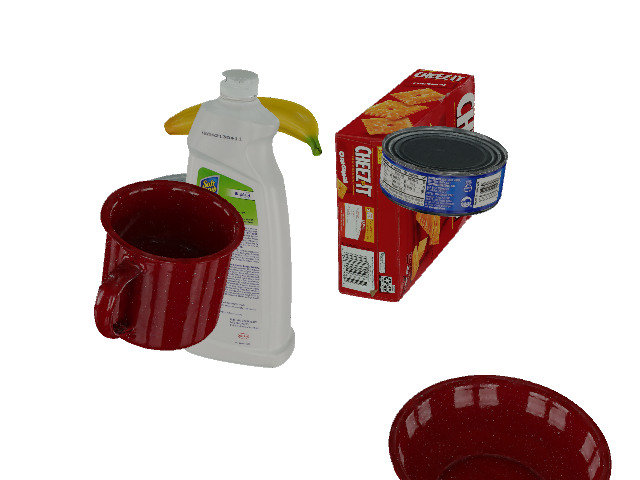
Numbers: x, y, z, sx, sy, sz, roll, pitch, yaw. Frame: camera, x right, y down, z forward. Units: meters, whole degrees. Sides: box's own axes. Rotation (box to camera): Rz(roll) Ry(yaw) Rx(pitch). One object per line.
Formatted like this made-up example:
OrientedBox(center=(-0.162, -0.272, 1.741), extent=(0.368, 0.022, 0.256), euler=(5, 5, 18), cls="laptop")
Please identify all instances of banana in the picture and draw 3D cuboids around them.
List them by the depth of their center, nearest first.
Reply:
OrientedBox(center=(-0.084, -0.141, 1.249), extent=(0.198, 0.037, 0.069), euler=(8, 41, 18), cls="banana")

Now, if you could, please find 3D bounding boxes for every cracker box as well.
OrientedBox(center=(0.089, -0.059, 1.046), extent=(0.072, 0.164, 0.213), euler=(10, 28, 24), cls="cracker box")

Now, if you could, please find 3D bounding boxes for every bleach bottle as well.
OrientedBox(center=(-0.066, -0.019, 0.911), extent=(0.102, 0.251, 0.068), euler=(8, 23, 9), cls="bleach bottle")

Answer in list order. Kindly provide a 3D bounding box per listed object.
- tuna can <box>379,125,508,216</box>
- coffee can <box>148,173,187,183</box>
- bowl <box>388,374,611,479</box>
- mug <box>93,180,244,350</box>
OrientedBox(center=(0.084, -0.048, 0.732), extent=(0.086, 0.034, 0.086), euler=(3, 26, -2), cls="tuna can")
OrientedBox(center=(-0.144, 0.013, 1.131), extent=(0.103, 0.140, 0.103), euler=(-5, 26, 2), cls="coffee can")
OrientedBox(center=(0.131, 0.172, 0.796), extent=(0.162, 0.055, 0.162), euler=(-1, 34, 0), cls="bowl")
OrientedBox(center=(-0.108, 0.024, 0.699), extent=(0.093, 0.082, 0.117), euler=(24, 35, 15), cls="mug")
